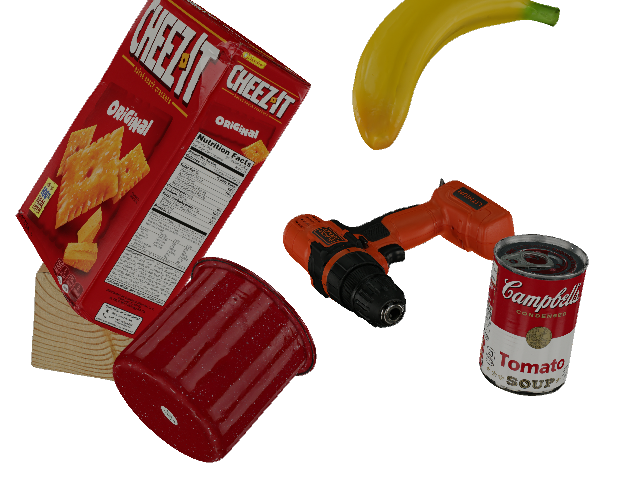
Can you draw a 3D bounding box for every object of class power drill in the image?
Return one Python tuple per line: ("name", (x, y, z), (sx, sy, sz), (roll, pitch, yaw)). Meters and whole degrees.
("power drill", (0.080, 0.008, 0.972), (0.187, 0.057, 0.185), (-15, 30, -22))

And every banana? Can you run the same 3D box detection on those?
("banana", (0.070, -0.121, 0.644), (0.070, 0.037, 0.197), (33, 51, 25))

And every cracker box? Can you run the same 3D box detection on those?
("cracker box", (-0.122, -0.061, 0.763), (0.072, 0.214, 0.164), (26, 11, -38))

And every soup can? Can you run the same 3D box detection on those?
("soup can", (0.156, 0.055, 0.793), (0.068, 0.102, 0.068), (3, 26, -1))

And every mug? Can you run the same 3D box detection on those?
("mug", (-0.069, 0.073, 0.616), (0.081, 0.093, 0.117), (-47, 13, -30))

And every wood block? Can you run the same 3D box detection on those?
("wood block", (-0.181, 0.027, 0.942), (0.090, 0.091, 0.206), (10, 25, -2))
